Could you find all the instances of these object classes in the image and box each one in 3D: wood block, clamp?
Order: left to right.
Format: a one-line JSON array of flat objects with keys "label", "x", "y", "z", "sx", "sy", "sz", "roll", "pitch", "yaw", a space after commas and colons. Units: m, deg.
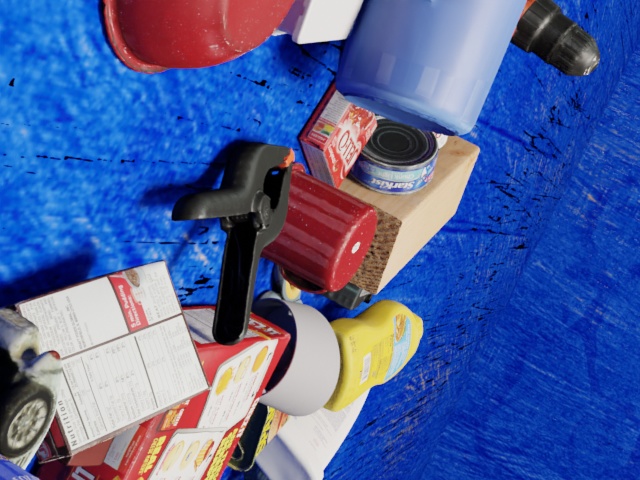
[{"label": "clamp", "x": -0.058, "y": -0.023, "z": 0.762, "sx": 0.120, "sy": 0.039, "sz": 0.171, "roll": 78, "pitch": 20, "yaw": -44}, {"label": "wood block", "x": 0.074, "y": -0.041, "z": 1.080, "sx": 0.205, "sy": 0.090, "sz": 0.091, "roll": -41, "pitch": 153, "yaw": -52}]

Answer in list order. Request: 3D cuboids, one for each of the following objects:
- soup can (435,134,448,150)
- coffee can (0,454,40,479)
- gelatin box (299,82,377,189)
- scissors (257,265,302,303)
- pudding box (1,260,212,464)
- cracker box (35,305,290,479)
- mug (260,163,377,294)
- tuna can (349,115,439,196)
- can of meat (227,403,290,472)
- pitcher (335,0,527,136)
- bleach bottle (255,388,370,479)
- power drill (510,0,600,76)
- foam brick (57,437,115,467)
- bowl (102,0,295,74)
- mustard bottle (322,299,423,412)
[{"label": "soup can", "x": 0.102, "y": -0.143, "z": 1.046, "sx": 0.068, "sy": 0.068, "sz": 0.102, "roll": -48, "pitch": 158, "yaw": -40}, {"label": "coffee can", "x": -0.189, "y": 0.120, "z": 0.456, "sx": 0.102, "sy": 0.140, "sz": 0.103, "roll": -53, "pitch": 161, "yaw": -28}, {"label": "gelatin box", "x": 0.018, "y": -0.094, "z": 0.934, "sx": 0.073, "sy": 0.030, "sz": 0.089, "roll": -58, "pitch": 162, "yaw": -13}, {"label": "scissors", "x": -0.037, "y": 0.080, "z": 1.066, "sx": 0.096, "sy": 0.016, "sz": 0.202, "roll": -52, "pitch": 160, "yaw": -27}, {"label": "pudding box", "x": -0.126, "y": 0.067, "z": 0.621, "sx": 0.039, "sy": 0.090, "sz": 0.113, "roll": -19, "pitch": 180, "yaw": 44}, {"label": "cracker box", "x": -0.117, "y": 0.134, "z": 0.817, "sx": 0.164, "sy": 0.072, "sz": 0.213, "roll": -63, "pitch": 164, "yaw": 6}, {"label": "mug", "x": -0.006, "y": 0.001, "z": 0.921, "sx": 0.093, "sy": 0.081, "sz": 0.117, "roll": -45, "pitch": 156, "yaw": -45}, {"label": "tuna can", "x": 0.068, "y": -0.083, "z": 1.006, "sx": 0.086, "sy": 0.086, "sz": 0.034, "roll": -47, "pitch": 156, "yaw": -42}, {"label": "can of meat", "x": -0.063, "y": 0.160, "z": 1.043, "sx": 0.083, "sy": 0.057, "sz": 0.102, "roll": -42, "pitch": 154, "yaw": -55}, {"label": "pitcher", "x": 0.095, "y": -0.206, "z": 0.766, "sx": 0.149, "sy": 0.145, "sz": 0.243, "roll": 18, "pitch": 92, "yaw": -31}, {"label": "bleach bottle", "x": 0.012, "y": 0.175, "z": 1.214, "sx": 0.068, "sy": 0.102, "sz": 0.250, "roll": -33, "pitch": -174, "yaw": 39}, {"label": "power drill", "x": 0.127, "y": -0.170, "z": 0.912, "sx": 0.187, "sy": 0.184, "sz": 0.057, "roll": -40, "pitch": 161, "yaw": -35}, {"label": "foam brick", "x": -0.154, "y": 0.099, "z": 0.685, "sx": 0.078, "sy": 0.053, "sz": 0.051, "roll": -64, "pitch": 163, "yaw": -1}, {"label": "bowl", "x": -0.050, "y": -0.158, "z": 0.594, "sx": 0.162, "sy": 0.055, "sz": 0.162, "roll": -54, "pitch": 162, "yaw": -27}, {"label": "mustard bottle", "x": 0.061, "y": 0.117, "z": 1.189, "sx": 0.191, "sy": 0.058, "sz": 0.096, "roll": -20, "pitch": 121, "yaw": -53}]
